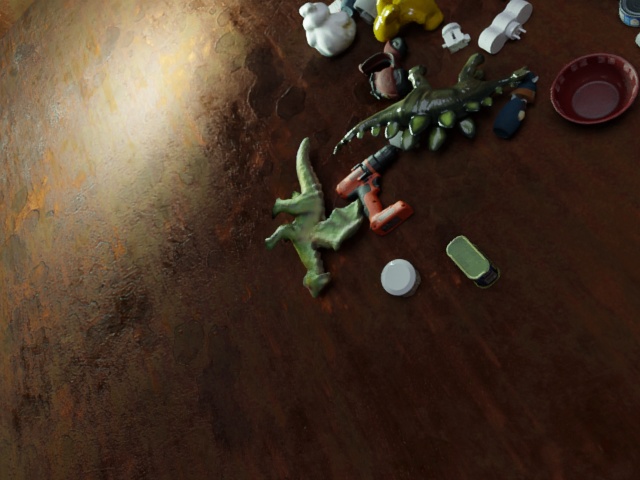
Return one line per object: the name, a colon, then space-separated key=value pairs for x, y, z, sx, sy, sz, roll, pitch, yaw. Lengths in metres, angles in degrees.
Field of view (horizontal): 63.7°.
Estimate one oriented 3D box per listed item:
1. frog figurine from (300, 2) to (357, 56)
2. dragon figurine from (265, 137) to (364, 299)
frog figurine: x=0.021 y=-0.593 z=1.430 sx=0.136 sy=0.125 sz=0.158 roll=-14 pitch=-22 yaw=26
dragon figurine: x=0.004 y=-0.064 z=1.277 sx=0.243 sy=0.413 sz=0.121 roll=8 pitch=-10 yaw=30
